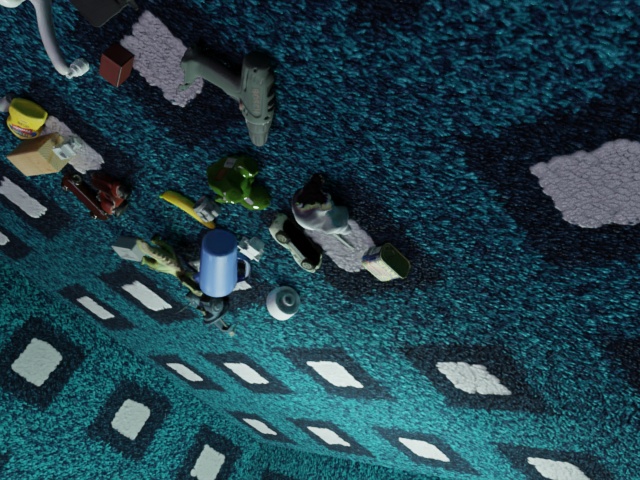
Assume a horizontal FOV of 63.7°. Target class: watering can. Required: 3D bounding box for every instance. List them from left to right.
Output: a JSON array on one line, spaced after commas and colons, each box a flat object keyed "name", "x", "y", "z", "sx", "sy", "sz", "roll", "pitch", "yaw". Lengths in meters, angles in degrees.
[{"name": "watering can", "x": -0.560, "y": -0.503, "z": 0.974, "sx": 0.103, "sy": 0.230, "sz": 0.340, "roll": -12, "pitch": 132, "yaw": 21}]

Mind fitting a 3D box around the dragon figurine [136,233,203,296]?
[{"name": "dragon figurine", "x": -0.488, "y": 0.099, "z": 1.754, "sx": 0.243, "sy": 0.123, "sz": 0.407, "roll": 36, "pitch": 172, "yaw": 2}]

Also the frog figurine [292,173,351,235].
[{"name": "frog figurine", "x": 0.004, "y": -0.063, "z": 1.255, "sx": 0.140, "sy": 0.123, "sz": 0.156, "roll": 46, "pitch": 171, "yaw": 38}]
